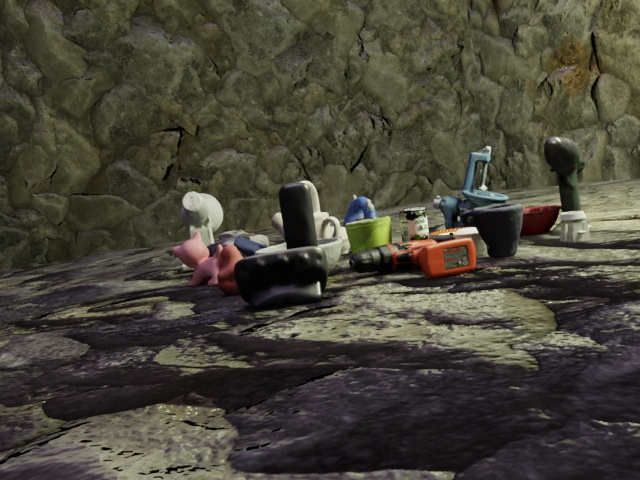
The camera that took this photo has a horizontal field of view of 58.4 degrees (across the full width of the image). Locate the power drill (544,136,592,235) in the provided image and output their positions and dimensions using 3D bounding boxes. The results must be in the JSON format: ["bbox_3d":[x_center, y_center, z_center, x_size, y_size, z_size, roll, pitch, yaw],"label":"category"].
[{"bbox_3d":[0.535,-0.120,1.241,0.075,0.208,0.230,-5,6,32],"label":"power drill"}]

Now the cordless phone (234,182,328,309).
[{"bbox_3d":[-0.066,0.008,0.899,0.148,0.185,0.094,-9,5,-11],"label":"cordless phone"}]

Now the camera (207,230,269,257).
[{"bbox_3d":[-0.217,0.026,1.430,0.136,0.101,0.144,-4,6,37],"label":"camera"}]

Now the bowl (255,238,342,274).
[{"bbox_3d":[-0.035,0.044,1.071,0.167,0.075,0.167,-8,5,1],"label":"bowl"}]

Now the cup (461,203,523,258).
[{"bbox_3d":[0.316,-0.015,1.051,0.117,0.095,0.092,-4,7,41],"label":"cup"}]

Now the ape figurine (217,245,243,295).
[{"bbox_3d":[-0.162,0.054,1.067,0.075,0.092,0.078,-4,7,41],"label":"ape figurine"}]

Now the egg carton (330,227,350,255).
[{"bbox_3d":[0.014,0.005,1.474,0.107,0.069,0.150,-10,5,-18],"label":"egg carton"}]

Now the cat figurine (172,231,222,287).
[{"bbox_3d":[-0.257,0.039,1.248,0.127,0.118,0.067,-5,6,33],"label":"cat figurine"}]

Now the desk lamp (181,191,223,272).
[{"bbox_3d":[-0.335,-0.030,1.610,0.118,0.213,0.203,-8,5,-3],"label":"desk lamp"}]

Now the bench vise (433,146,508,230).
[{"bbox_3d":[0.401,-0.132,1.532,0.207,0.220,0.122,-7,5,14],"label":"bench vise"}]

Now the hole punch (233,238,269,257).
[{"bbox_3d":[-0.131,0.035,1.246,0.101,0.091,0.109,-8,5,4],"label":"hole punch"}]

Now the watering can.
[{"bbox_3d":[-0.035,-0.036,1.299,0.172,0.194,0.101,-7,5,14],"label":"watering can"}]

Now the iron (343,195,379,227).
[{"bbox_3d":[0.126,-0.055,1.563,0.119,0.141,0.258,-9,5,-9],"label":"iron"}]
